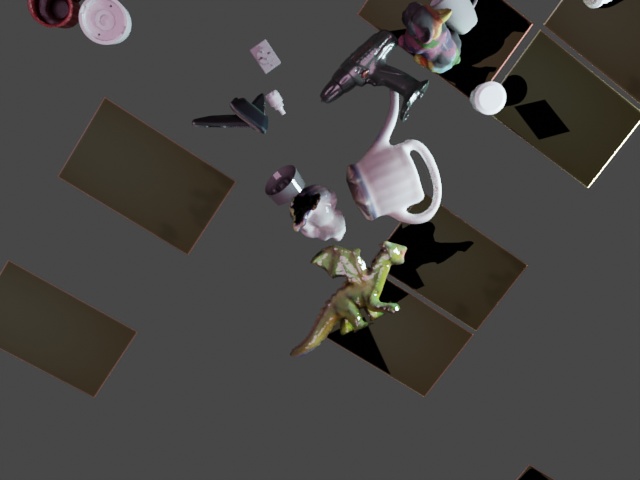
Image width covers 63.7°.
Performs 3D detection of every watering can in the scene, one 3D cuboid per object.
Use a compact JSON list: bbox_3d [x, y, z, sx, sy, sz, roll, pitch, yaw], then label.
[{"bbox_3d":[0.169,-0.193,1.303,0.224,0.104,0.347,-22,91,2],"label":"watering can"}]

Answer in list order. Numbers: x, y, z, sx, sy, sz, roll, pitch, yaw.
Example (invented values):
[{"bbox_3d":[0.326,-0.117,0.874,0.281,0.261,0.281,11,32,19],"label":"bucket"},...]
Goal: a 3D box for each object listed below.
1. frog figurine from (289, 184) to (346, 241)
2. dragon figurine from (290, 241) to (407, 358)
[{"bbox_3d":[0.004,-0.067,1.331,0.158,0.124,0.137,19,96,-46],"label":"frog figurine"},{"bbox_3d":[0.061,0.132,1.385,0.410,0.122,0.243,-25,87,0],"label":"dragon figurine"}]
